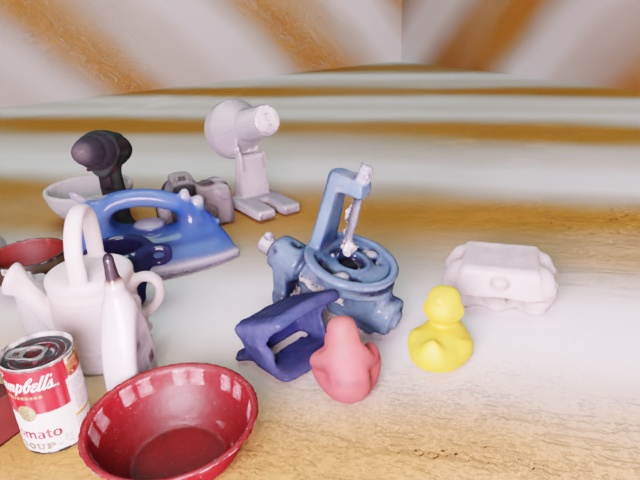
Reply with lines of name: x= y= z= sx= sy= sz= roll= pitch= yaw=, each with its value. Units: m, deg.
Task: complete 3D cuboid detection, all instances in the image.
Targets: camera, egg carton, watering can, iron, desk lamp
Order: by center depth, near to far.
watering can: x=-0.277 y=0.054 z=0.675 sx=0.173 sy=0.194 sz=0.100 roll=-14 pitch=26 yaw=-23
egg carton: x=0.244 y=0.051 z=0.784 sx=0.150 sy=0.069 sz=0.107 roll=5 pitch=25 yaw=16
iron: x=-0.263 y=-0.023 z=0.912 sx=0.258 sy=0.141 sz=0.118 roll=-8 pitch=24 yaw=-11
camera: x=-0.252 y=-0.088 z=1.109 sx=0.143 sy=0.101 sz=0.136 roll=-12 pitch=25 yaw=-20
desk lamp: x=-0.135 y=-0.171 z=1.146 sx=0.118 sy=0.214 sz=0.202 roll=-19 pitch=29 yaw=-32

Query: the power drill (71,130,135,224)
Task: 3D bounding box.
power drill: x=-0.367 y=-0.093 z=0.999 sx=0.075 sy=0.208 sz=0.229 roll=-5 pitch=24 yaw=-6

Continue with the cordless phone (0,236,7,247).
cordless phone: x=-0.573 y=-0.040 z=0.927 sx=0.094 sy=0.185 sz=0.147 roll=-18 pitch=28 yaw=-30

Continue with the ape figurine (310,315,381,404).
ape figurine: x=0.027 y=0.122 z=0.617 sx=0.077 sy=0.092 sz=0.076 roll=0 pitch=24 yaw=5

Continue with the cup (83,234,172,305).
cup: x=-0.264 y=0.049 z=0.808 sx=0.118 sy=0.095 sz=0.091 roll=-5 pitch=24 yaw=-6

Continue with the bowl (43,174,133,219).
bowl: x=-0.449 y=-0.074 z=1.129 sx=0.167 sy=0.075 sz=0.167 roll=-2 pitch=24 yaw=1

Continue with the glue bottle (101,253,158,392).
glue bottle: x=-0.207 y=0.093 z=0.606 sx=0.037 sy=0.173 sz=0.078 roll=-2 pitch=24 yaw=2

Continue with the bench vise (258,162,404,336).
bench vise: x=0.003 y=0.007 z=0.721 sx=0.207 sy=0.220 sz=0.121 roll=4 pitch=25 yaw=15

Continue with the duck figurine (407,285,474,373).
duck figurine: x=0.142 y=0.097 z=0.671 sx=0.077 sy=0.086 sz=0.105 roll=8 pitch=26 yaw=23

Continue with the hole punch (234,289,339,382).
hole punch: x=-0.041 y=0.099 z=0.677 sx=0.100 sy=0.091 sz=0.109 roll=20 pitch=32 yaw=41
